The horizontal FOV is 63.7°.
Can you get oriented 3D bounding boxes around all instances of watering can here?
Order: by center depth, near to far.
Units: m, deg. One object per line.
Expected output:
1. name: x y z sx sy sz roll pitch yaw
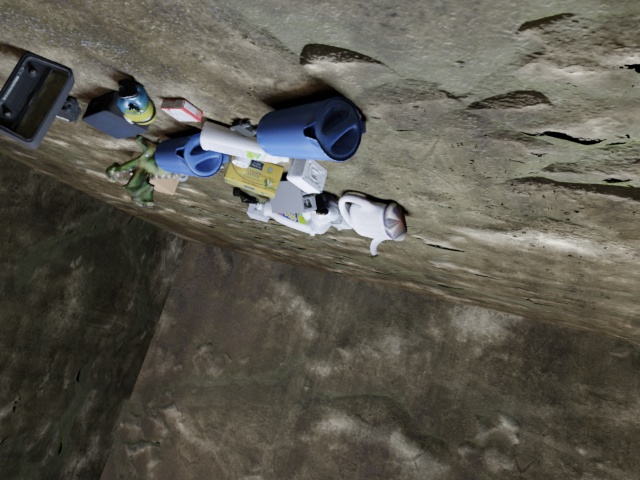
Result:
1. watering can: 0.196 -0.043 1.745 0.225 0.106 0.341 9 150 38

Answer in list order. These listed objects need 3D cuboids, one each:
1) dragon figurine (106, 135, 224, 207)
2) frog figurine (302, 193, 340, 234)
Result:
1. dragon figurine: -0.555 -0.218 1.765 0.411 0.246 0.120 16 162 14
2. frog figurine: 0.005 -0.091 1.799 0.137 0.125 0.156 -5 151 14
